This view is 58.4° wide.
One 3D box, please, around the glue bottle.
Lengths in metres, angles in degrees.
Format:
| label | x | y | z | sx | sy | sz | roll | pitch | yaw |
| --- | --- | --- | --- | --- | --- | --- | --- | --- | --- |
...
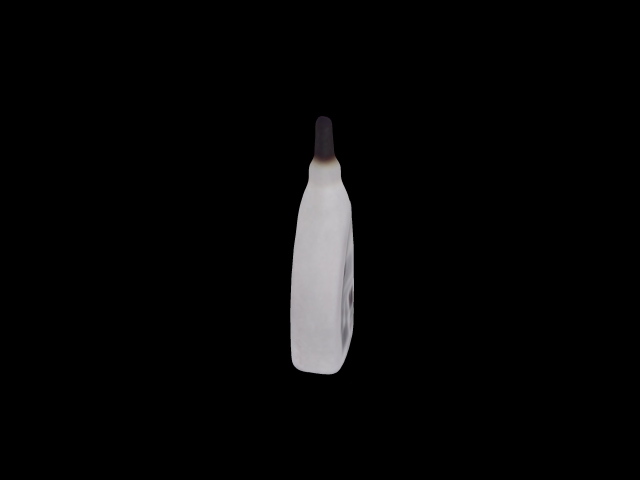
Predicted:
| label | x | y | z | sx | sy | sz | roll | pitch | yaw |
| --- | --- | --- | --- | --- | --- | --- | --- | --- | --- |
| glue bottle | 0.004 | 0.001 | 0.400 | 0.037 | 0.173 | 0.078 | 4 | 20 | 12 |
